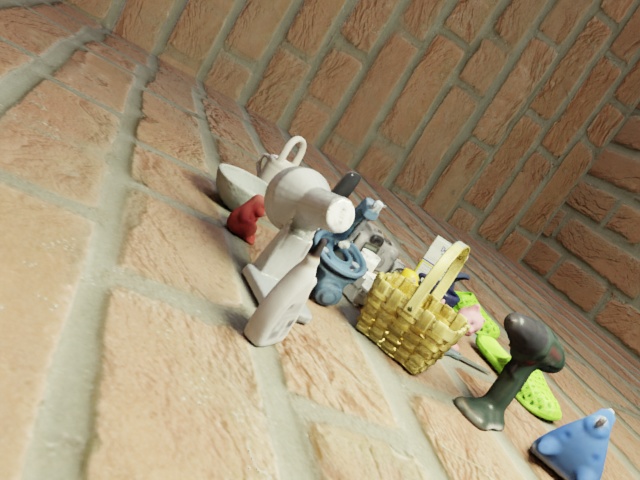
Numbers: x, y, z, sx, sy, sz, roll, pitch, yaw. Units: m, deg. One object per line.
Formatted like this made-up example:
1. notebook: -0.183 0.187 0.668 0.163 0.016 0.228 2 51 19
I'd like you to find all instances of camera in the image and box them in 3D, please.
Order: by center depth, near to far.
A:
1. camera: 0.126 0.003 1.528 0.144 0.100 0.136 24 16 -30

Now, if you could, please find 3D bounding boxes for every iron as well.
1. iron: 0.479 0.352 1.022 0.118 0.141 0.259 40 16 29

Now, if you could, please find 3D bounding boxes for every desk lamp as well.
1. desk lamp: -0.034 -0.004 0.970 0.118 0.213 0.202 23 17 -34

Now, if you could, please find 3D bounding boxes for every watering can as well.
1. watering can: -0.088 -0.175 1.472 0.173 0.194 0.101 33 14 1

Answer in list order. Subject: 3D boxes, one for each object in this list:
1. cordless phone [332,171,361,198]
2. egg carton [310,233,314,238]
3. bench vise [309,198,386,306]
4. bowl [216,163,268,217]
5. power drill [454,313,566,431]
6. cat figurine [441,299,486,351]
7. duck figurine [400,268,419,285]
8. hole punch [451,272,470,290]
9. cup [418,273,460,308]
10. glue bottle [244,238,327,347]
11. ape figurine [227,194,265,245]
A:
1. cordless phone: 0.018 -0.116 1.521 0.148 0.185 0.093 17 21 -48
2. egg carton: 0.012 0.005 1.338 0.107 0.069 0.151 36 14 14
3. bench vise: 0.032 -0.006 1.107 0.122 0.219 0.206 21 18 -38
4. bowl: -0.169 -0.098 1.284 0.167 0.074 0.167 31 14 -8
5. power drill: 0.330 0.227 0.988 0.231 0.208 0.075 19 19 -44
6. cat figurine: 0.308 0.180 1.285 0.128 0.117 0.067 31 14 -7
7. duck figurine: 0.193 0.106 1.353 0.104 0.086 0.078 37 15 19
8. hole punch: 0.381 0.114 1.721 0.100 0.091 0.109 41 16 32
9. cup: 0.258 0.142 1.355 0.117 0.095 0.092 40 16 29
10. glue bottle: -0.037 0.070 0.795 0.037 0.173 0.078 38 15 23
11. ape figurine: -0.138 -0.049 1.148 0.076 0.092 0.078 34 14 7
